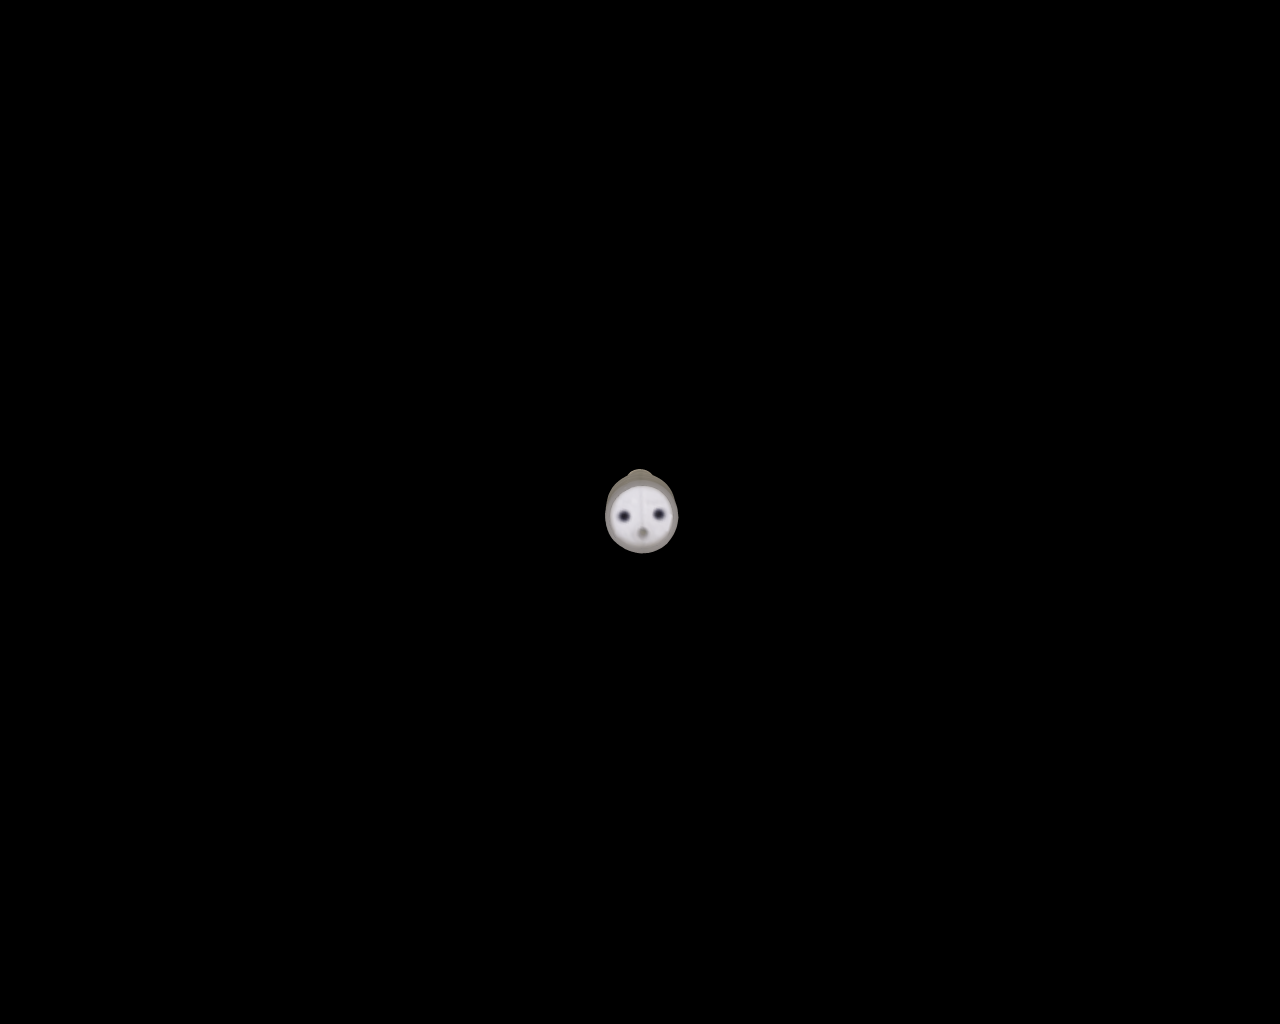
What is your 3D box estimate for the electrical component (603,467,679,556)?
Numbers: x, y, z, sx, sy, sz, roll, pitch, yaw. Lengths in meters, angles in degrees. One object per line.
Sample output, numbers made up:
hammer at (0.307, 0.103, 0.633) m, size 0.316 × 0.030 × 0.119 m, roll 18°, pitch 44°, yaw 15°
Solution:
electrical component at (0.001, -0.003, 0.650) m, size 0.043 × 0.043 × 0.081 m, roll 0°, pitch 9°, yaw 0°
